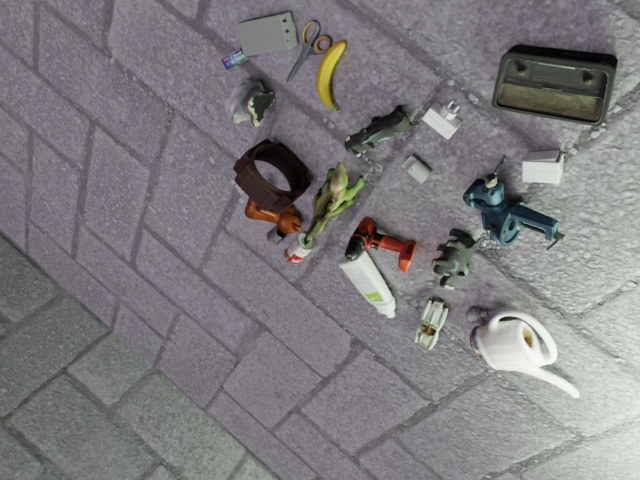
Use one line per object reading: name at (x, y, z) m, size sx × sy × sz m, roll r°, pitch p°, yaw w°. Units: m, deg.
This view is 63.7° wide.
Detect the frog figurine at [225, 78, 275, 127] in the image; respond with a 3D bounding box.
frog figurine at (-0.232, -0.410, 1.520) m, size 0.160 × 0.122 × 0.137 m, roll 20°, pitch 97°, yaw 33°

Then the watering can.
watering can at (0.573, 0.333, 1.474) m, size 0.222 × 0.106 × 0.344 m, roll -22°, pitch 109°, yaw 43°

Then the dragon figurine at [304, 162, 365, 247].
dragon figurine at (0.005, -0.075, 1.498) m, size 0.122 × 0.248 × 0.401 m, roll 32°, pitch 131°, yaw 5°
